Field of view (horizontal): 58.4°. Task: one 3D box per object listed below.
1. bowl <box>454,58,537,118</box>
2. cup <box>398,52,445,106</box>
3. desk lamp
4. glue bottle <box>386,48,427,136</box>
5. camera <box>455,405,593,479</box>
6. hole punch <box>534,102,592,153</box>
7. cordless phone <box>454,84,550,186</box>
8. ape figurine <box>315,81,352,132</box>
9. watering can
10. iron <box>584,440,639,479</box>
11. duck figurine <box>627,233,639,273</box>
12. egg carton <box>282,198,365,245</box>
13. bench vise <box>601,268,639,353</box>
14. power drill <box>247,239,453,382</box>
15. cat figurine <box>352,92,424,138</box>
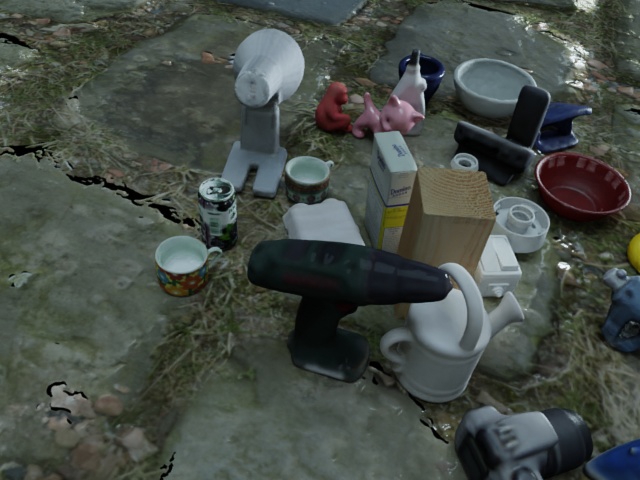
[{"bbox_3d":[0.351,-0.300,1.177,0.167,0.075,0.167,3,47,-3],"label":"bowl"},{"bbox_3d":[0.197,-0.322,1.167,0.092,0.095,0.117,0,47,-6],"label":"cup"},{"bbox_3d":[-0.097,-0.217,0.953,0.118,0.213,0.203,8,46,1],"label":"desk lamp"},{"bbox_3d":[0.164,-0.274,1.063,0.078,0.173,0.037,2,47,-4],"label":"glue bottle"},{"bbox_3d":[0.241,0.243,0.634,0.137,0.101,0.143,-10,49,-15],"label":"camera"},{"bbox_3d":[0.450,-0.236,1.116,0.109,0.091,0.101,-16,51,-20],"label":"hole punch"},{"bbox_3d":[0.319,-0.204,1.007,0.147,0.185,0.094,26,50,18],"label":"cordless phone"},{"bbox_3d":[0.030,-0.256,1.088,0.076,0.092,0.078,6,46,-1],"label":"ape figurine"},{"bbox_3d":[0.159,0.103,0.693,0.173,0.194,0.100,-28,55,-28],"label":"watering can"},{"bbox_3d":[0.444,0.244,0.627,0.258,0.141,0.118,7,46,0],"label":"iron"},{"bbox_3d":[0.541,0.017,0.891,0.078,0.086,0.104,-27,55,-28],"label":"duck figurine"},{"bbox_3d":[0.008,0.003,0.857,0.107,0.069,0.150,-10,49,-15],"label":"egg carton"},{"bbox_3d":[0.469,0.093,0.718,0.207,0.220,0.122,20,48,13],"label":"bench vise"},{"bbox_3d":[0.026,0.081,0.690,0.229,0.208,0.076,14,47,7],"label":"power drill"},{"bbox_3d":[0.124,-0.225,1.051,0.067,0.118,0.127,-32,57,-31],"label":"cat figurine"}]
